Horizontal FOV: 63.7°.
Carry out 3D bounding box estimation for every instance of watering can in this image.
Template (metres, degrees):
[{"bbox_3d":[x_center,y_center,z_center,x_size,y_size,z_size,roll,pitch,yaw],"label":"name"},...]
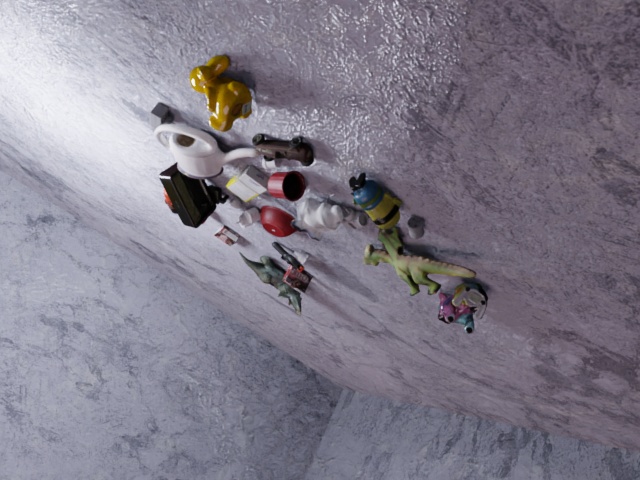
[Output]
[{"bbox_3d":[-0.348,-0.266,1.614,0.348,0.106,0.220,17,-24,5],"label":"watering can"}]

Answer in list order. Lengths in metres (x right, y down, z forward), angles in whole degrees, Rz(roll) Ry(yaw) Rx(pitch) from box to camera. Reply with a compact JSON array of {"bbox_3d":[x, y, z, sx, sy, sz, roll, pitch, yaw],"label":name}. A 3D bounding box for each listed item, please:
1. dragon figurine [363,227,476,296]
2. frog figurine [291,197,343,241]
[{"bbox_3d":[0.272,0.050,1.597,0.241,0.124,0.406,44,-28,-15],"label":"dragon figurine"},{"bbox_3d":[0.005,-0.082,1.624,0.157,0.137,0.125,-37,11,37],"label":"frog figurine"}]
